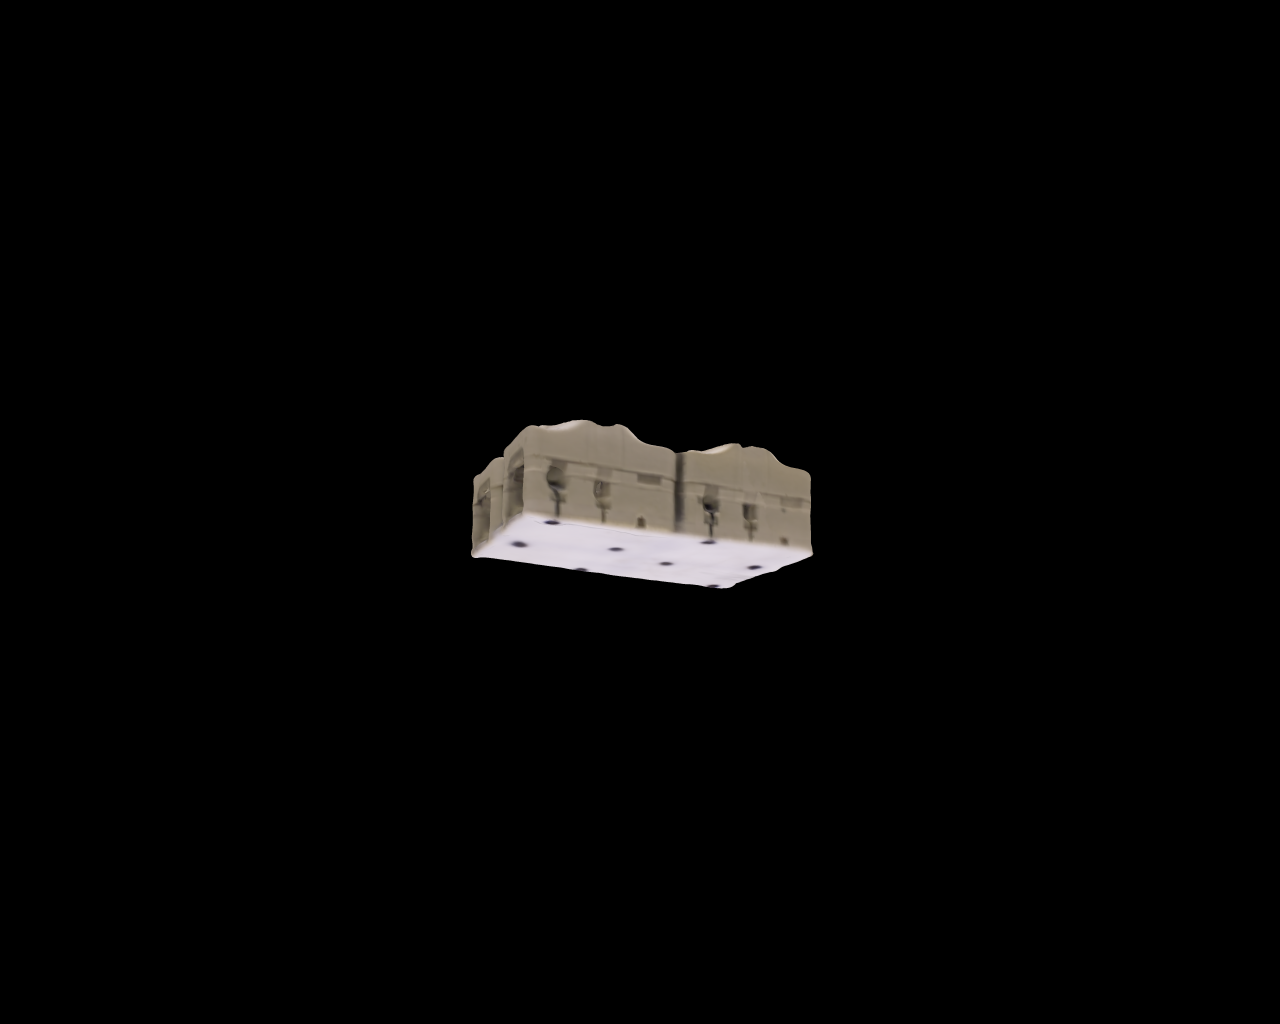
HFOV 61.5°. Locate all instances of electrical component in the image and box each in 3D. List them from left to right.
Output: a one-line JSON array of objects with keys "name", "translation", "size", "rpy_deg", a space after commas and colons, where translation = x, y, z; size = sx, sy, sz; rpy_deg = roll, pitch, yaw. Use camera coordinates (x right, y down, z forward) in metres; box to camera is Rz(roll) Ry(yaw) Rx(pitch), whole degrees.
[{"name": "electrical component", "translation": [0.001, -0.003, 0.650], "size": [0.186, 0.060, 0.105], "rpy_deg": [8, -19, -24]}]
